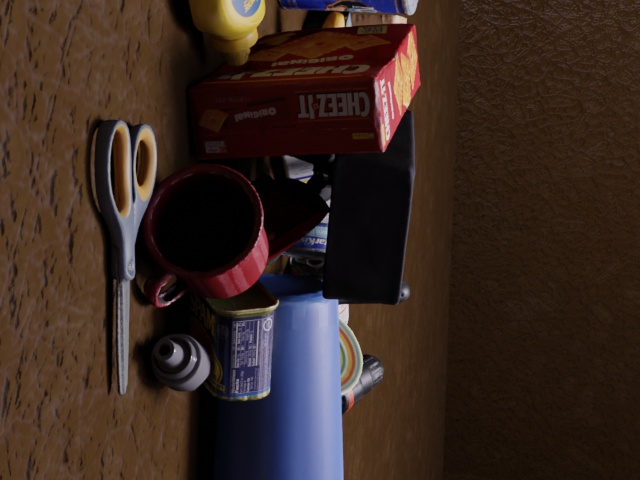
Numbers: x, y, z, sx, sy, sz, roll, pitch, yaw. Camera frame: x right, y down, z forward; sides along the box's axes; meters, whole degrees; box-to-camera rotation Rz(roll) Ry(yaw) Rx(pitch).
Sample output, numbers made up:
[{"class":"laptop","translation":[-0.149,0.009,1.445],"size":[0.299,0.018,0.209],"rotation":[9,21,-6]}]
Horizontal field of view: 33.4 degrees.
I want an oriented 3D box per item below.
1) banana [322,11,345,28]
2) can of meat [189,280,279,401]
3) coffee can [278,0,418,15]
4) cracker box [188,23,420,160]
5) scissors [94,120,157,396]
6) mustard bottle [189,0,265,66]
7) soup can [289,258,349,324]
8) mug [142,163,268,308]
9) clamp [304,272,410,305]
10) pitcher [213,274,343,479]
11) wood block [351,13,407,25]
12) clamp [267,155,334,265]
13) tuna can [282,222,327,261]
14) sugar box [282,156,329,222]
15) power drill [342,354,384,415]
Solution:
[{"class":"banana","translation":[0.008,-0.167,1.194],"size":[0.198,0.037,0.069],"rotation":[88,14,-60]},{"class":"can of meat","translation":[-0.077,0.079,0.908],"size":[0.102,0.057,0.084],"rotation":[-142,-128,-60]},{"class":"coffee can","translation":[0.032,-0.293,1.130],"size":[0.102,0.140,0.103],"rotation":[5,90,-78]},{"class":"cracker box","translation":[-0.006,-0.139,0.962],"size":[0.213,0.164,0.072],"rotation":[-58,144,-64]},{"class":"scissors","translation":[-0.136,0.004,0.775],"size":[0.096,0.016,0.202],"rotation":[-62,154,-60]},{"class":"mustard bottle","translation":[-0.079,-0.223,0.848],"size":[0.096,0.058,0.191],"rotation":[-76,165,-45]},{"class":"soup can","translation":[0.000,0.061,1.303],"size":[0.068,0.068,0.102],"rotation":[-70,161,-50]},{"class":"mug","translation":[-0.093,0.007,0.837],"size":[0.117,0.093,0.081],"rotation":[-51,164,-11]},{"class":"clamp","translation":[0.009,0.056,1.156],"size":[0.171,0.120,0.039],"rotation":[-14,104,-37]},{"class":"pitcher","translation":[-0.043,0.158,1.030],"size":[0.144,0.149,0.243],"rotation":[-19,113,-61]},{"class":"wood block","translation":[0.058,-0.193,1.413],"size":[0.090,0.091,0.206],"rotation":[-35,129,-74]},{"class":"clamp","translation":[0.005,-0.082,1.103],"size":[0.209,0.036,0.164],"rotation":[-31,135,-21]},{"class":"tuna can","translation":[-0.008,0.001,1.200],"size":[0.086,0.086,0.034],"rotation":[36,58,-76]},{"class":"sugar box","translation":[0.007,-0.075,1.208],"size":[0.176,0.093,0.048],"rotation":[81,-5,-48]},{"class":"power drill","translation":[-0.001,0.232,1.224],"size":[0.184,0.057,0.188],"rotation":[-24,131,-41]}]
